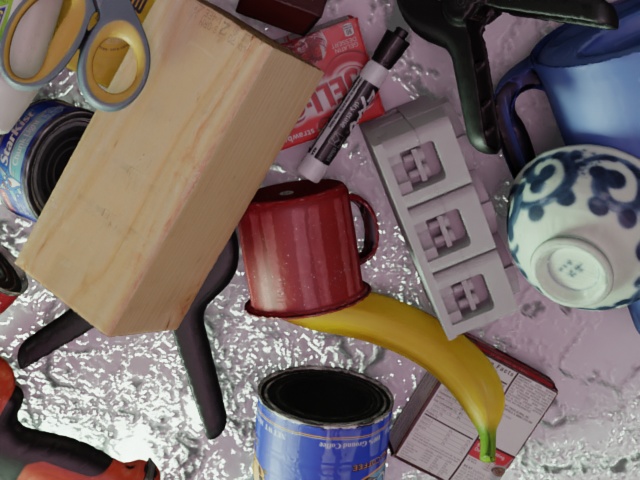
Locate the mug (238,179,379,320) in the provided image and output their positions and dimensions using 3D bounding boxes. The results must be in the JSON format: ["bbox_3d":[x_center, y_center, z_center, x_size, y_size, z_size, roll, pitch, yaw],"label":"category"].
[{"bbox_3d":[-0.005,0.001,0.765,0.117,0.093,0.081,-17,105,-31],"label":"mug"}]

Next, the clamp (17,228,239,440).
[{"bbox_3d":[-0.128,0.034,0.785,0.164,0.036,0.210,14,103,-2],"label":"clamp"}]

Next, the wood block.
[{"bbox_3d":[-0.097,-0.049,0.697,0.090,0.090,0.206,34,101,18],"label":"wood block"}]

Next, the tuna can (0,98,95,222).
[{"bbox_3d":[-0.178,-0.051,0.728,0.034,0.085,0.086,20,109,32],"label":"tuna can"}]

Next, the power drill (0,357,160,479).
[{"bbox_3d":[-0.231,0.197,0.816,0.187,0.057,0.184,29,102,-13],"label":"power drill"}]

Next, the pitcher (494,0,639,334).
[{"bbox_3d":[0.236,-0.044,0.752,0.144,0.149,0.243,-31,113,-21],"label":"pitcher"}]

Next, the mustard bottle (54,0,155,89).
[{"bbox_3d":[-0.113,-0.196,0.704,0.096,0.058,0.192,27,103,-13],"label":"mustard bottle"}]

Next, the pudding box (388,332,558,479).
[{"bbox_3d":[0.118,0.138,0.838,0.090,0.039,0.113,29,100,-10],"label":"pudding box"}]

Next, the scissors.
[{"bbox_3d":[-0.112,-0.164,0.643,0.096,0.016,0.201,37,83,-11],"label":"scissors"}]

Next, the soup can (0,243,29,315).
[{"bbox_3d":[-0.268,0.046,0.761,0.102,0.068,0.068,-43,106,10],"label":"soup can"}]

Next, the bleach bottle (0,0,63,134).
[{"bbox_3d":[-0.207,-0.170,0.666,0.103,0.068,0.251,17,95,15],"label":"bleach bottle"}]

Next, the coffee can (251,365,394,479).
[{"bbox_3d":[-0.002,0.179,0.806,0.102,0.103,0.140,3,107,-6],"label":"coffee can"}]

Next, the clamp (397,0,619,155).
[{"bbox_3d":[0.098,-0.141,0.700,0.120,0.172,0.039,-53,148,13],"label":"clamp"}]

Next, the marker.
[{"bbox_3d":[0.024,-0.094,0.735,0.020,0.020,0.121,31,102,-13],"label":"marker"}]

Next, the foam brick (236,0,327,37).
[{"bbox_3d":[-0.017,-0.183,0.705,0.053,0.051,0.078,18,81,-11],"label":"foam brick"}]

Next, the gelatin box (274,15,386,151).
[{"bbox_3d":[-0.006,-0.110,0.754,0.089,0.030,0.073,-18,108,1],"label":"gelatin box"}]

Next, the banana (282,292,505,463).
[{"bbox_3d":[0.063,0.080,0.788,0.198,0.069,0.037,33,145,17],"label":"banana"}]
